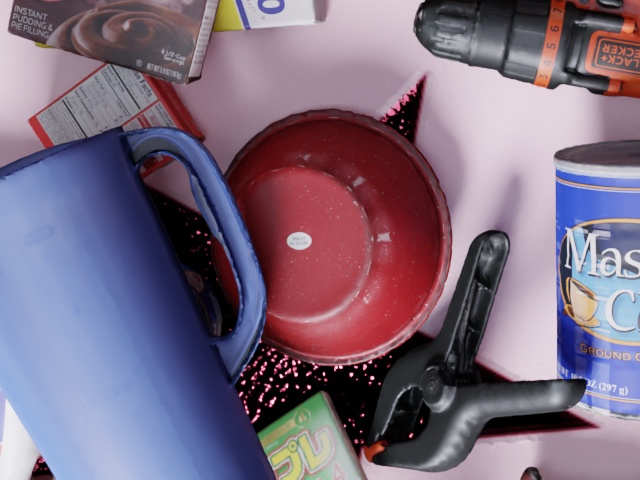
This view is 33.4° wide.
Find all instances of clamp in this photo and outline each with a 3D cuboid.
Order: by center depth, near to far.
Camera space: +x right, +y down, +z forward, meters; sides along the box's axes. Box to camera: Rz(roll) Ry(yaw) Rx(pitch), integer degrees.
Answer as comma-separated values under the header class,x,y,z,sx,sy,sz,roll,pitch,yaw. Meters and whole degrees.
class,x,y,z,sx,sy,sz,roll,pitch,yaw
clamp,0.087,0.092,0.639,0.039,0.120,0.172,11,124,-29

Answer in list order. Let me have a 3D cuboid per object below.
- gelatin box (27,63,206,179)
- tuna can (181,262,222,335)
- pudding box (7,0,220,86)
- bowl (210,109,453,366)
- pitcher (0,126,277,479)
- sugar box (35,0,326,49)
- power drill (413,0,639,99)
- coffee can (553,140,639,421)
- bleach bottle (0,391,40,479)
class,x,y,z,sx,sy,sz,roll,pitch,yaw
gelatin box,-0.129,-0.070,0.680,0.089,0.030,0.073,-32,93,16
tuna can,-0.108,0.055,0.701,0.086,0.033,0.086,2,102,10
pudding box,-0.113,-0.147,0.607,0.113,0.039,0.090,17,104,3
bowl,-0.004,0.001,0.644,0.162,0.055,0.162,2,95,20
pitcher,-0.112,0.061,0.610,0.149,0.144,0.243,-18,102,45
sugar box,-0.088,-0.169,0.643,0.176,0.048,0.093,-3,102,12
power drill,0.156,-0.175,0.593,0.184,0.057,0.188,11,107,4
coffee can,0.185,0.019,0.604,0.103,0.102,0.140,-1,102,10
bleach bottle,-0.224,0.110,0.721,0.102,0.068,0.251,1,105,8
